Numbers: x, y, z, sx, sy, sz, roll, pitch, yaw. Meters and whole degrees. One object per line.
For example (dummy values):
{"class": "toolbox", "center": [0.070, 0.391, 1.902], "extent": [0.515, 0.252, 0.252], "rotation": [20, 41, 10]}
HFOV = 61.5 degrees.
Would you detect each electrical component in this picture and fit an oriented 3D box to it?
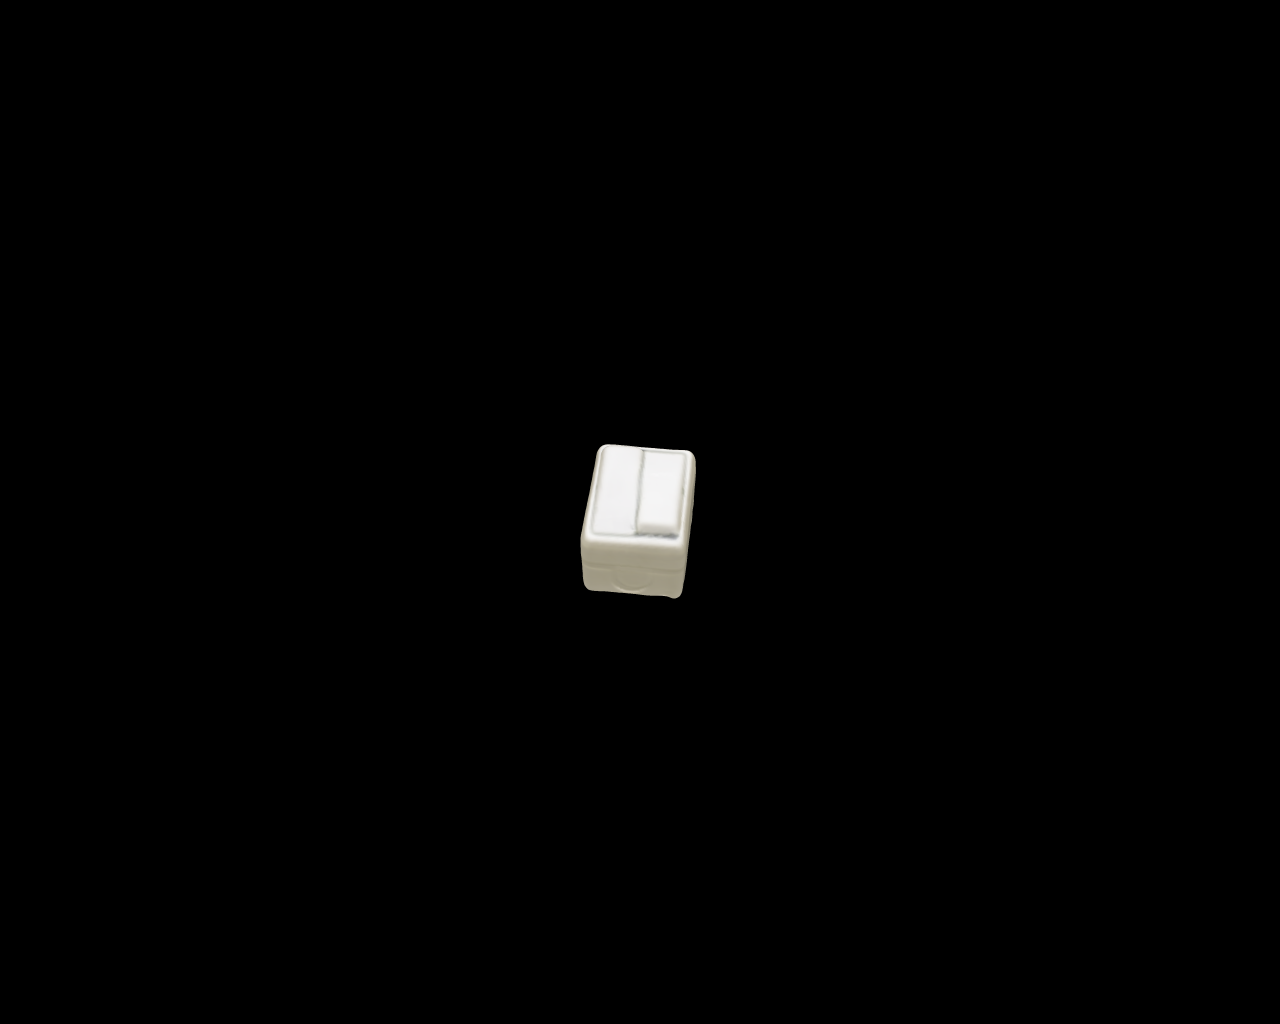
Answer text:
{"class": "electrical component", "center": [0.001, -0.003, 0.650], "extent": [0.062, 0.096, 0.061], "rotation": [5, -39, 5]}
